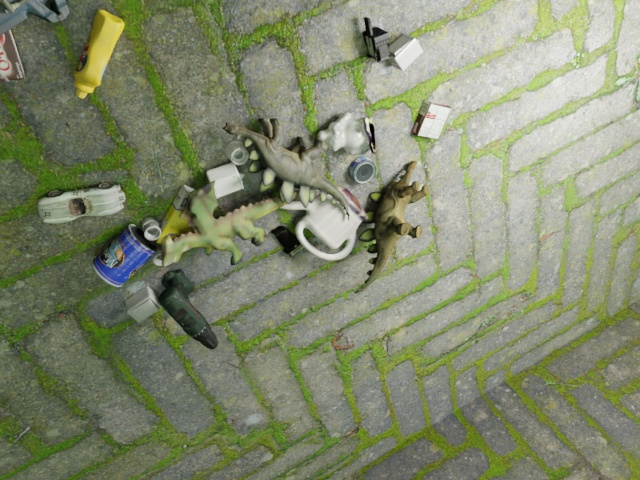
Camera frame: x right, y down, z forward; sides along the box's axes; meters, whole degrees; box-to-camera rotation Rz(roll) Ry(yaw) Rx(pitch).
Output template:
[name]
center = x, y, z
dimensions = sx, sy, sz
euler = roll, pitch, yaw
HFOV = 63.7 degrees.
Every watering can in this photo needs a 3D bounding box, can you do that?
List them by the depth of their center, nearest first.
[watering can]
center = 0.005, -0.080, 1.595
dimensions = 0.224, 0.105, 0.343
euler = -46, 119, 1

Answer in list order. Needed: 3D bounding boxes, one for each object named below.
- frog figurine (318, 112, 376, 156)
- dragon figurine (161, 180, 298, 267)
[frog figurine]
center = 0.078, -0.306, 1.506
dimensions = 0.159, 0.126, 0.134
euler = -5, 142, 18
[dragon figurine]
center = -0.262, -0.065, 1.410
dimensions = 0.412, 0.124, 0.238
euler = -43, 141, -6
